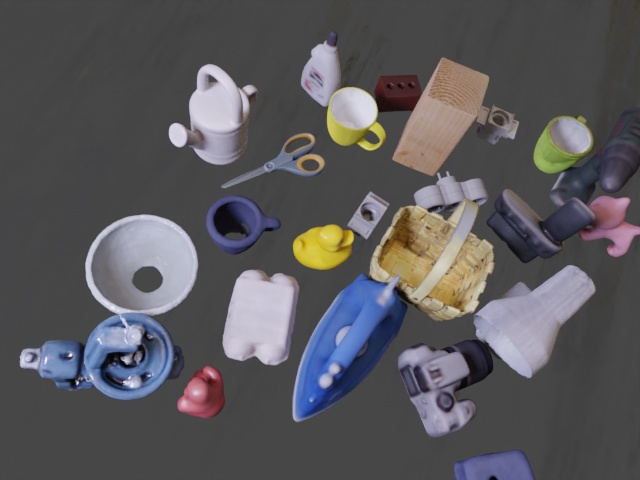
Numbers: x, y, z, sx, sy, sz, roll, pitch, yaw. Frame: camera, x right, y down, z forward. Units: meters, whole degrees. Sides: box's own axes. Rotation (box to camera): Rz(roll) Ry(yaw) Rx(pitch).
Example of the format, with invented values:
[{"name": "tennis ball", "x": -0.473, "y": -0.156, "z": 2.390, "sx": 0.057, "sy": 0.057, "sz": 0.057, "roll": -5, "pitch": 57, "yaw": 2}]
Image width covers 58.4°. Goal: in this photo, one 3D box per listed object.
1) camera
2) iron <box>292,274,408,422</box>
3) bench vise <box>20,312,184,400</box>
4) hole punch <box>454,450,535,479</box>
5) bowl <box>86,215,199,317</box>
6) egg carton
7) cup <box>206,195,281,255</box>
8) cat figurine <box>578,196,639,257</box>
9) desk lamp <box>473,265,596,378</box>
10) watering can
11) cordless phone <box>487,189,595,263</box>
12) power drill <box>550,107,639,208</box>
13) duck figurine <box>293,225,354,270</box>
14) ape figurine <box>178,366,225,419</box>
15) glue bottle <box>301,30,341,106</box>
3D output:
[{"name": "camera", "x": 0.214, "y": 0.221, "z": 0.908, "sx": 0.137, "sy": 0.100, "sz": 0.143, "roll": -17, "pitch": 72, "yaw": -16}, {"name": "iron", "x": 0.045, "y": 0.163, "z": 0.878, "sx": 0.118, "sy": 0.141, "sz": 0.259, "roll": 34, "pitch": 66, "yaw": 5}, {"name": "bench vise", "x": -0.294, "y": 0.164, "z": 0.772, "sx": 0.208, "sy": 0.219, "sz": 0.121, "roll": -17, "pitch": 72, "yaw": -16}, {"name": "hole punch", "x": 0.265, "y": 0.378, "z": 0.859, "sx": 0.101, "sy": 0.091, "sz": 0.108, "roll": -7, "pitch": 70, "yaw": -13}, {"name": "bowl", "x": -0.275, "y": 0.049, "z": 0.902, "sx": 0.167, "sy": 0.074, "sz": 0.167, "roll": 4, "pitch": 68, "yaw": -9}, {"name": "egg carton", "x": -0.093, "y": 0.121, "z": 0.909, "sx": 0.107, "sy": 0.069, "sz": 0.150, "roll": 10, "pitch": 67, "yaw": -6}, {"name": "cup", "x": -0.126, "y": -0.015, "z": 0.944, "sx": 0.118, "sy": 0.095, "sz": 0.091, "roll": 0, "pitch": 68, "yaw": -10}, {"name": "cat figurine", "x": 0.545, "y": -0.036, "z": 1.064, "sx": 0.128, "sy": 0.117, "sz": 0.067, "roll": 26, "pitch": 66, "yaw": 1}, {"name": "desk lamp", "x": 0.325, "y": 0.125, "z": 0.906, "sx": 0.203, "sy": 0.213, "sz": 0.118, "roll": -35, "pitch": 78, "yaw": -21}, {"name": "watering can", "x": -0.172, "y": -0.210, "z": 0.961, "sx": 0.101, "sy": 0.194, "sz": 0.173, "roll": 25, "pitch": 66, "yaw": 0}, {"name": "cordless phone", "x": 0.391, "y": -0.050, "z": 1.005, "sx": 0.147, "sy": 0.185, "sz": 0.094, "roll": 45, "pitch": 68, "yaw": 9}, {"name": "power drill", "x": 0.516, "y": -0.130, "z": 1.048, "sx": 0.075, "sy": 0.208, "sz": 0.230, "roll": 35, "pitch": 66, "yaw": 5}, {"name": "duck figurine", "x": 0.009, "y": 0.003, "z": 0.967, "sx": 0.105, "sy": 0.086, "sz": 0.077, "roll": -4, "pitch": 69, "yaw": -12}, {"name": "ape figurine", "x": -0.174, "y": 0.224, "z": 0.840, "sx": 0.078, "sy": 0.092, "sz": 0.076, "roll": -30, "pitch": 76, "yaw": -20}, {"name": "glue bottle", "x": 0.009, "y": -0.322, "z": 1.051, "sx": 0.078, "sy": 0.173, "sz": 0.037, "roll": 41, "pitch": 67, "yaw": 8}]
